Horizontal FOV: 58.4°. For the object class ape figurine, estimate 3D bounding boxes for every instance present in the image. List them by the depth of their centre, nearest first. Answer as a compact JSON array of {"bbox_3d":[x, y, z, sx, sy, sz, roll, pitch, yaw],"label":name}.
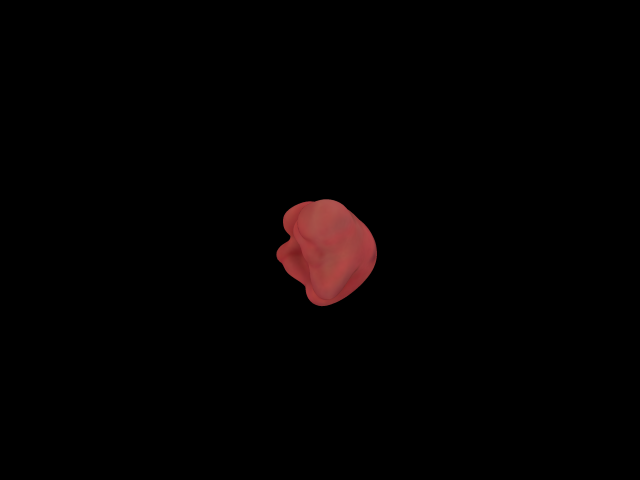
[{"bbox_3d":[0.004,0.001,0.400,0.076,0.092,0.078,0,61,0],"label":"ape figurine"}]
